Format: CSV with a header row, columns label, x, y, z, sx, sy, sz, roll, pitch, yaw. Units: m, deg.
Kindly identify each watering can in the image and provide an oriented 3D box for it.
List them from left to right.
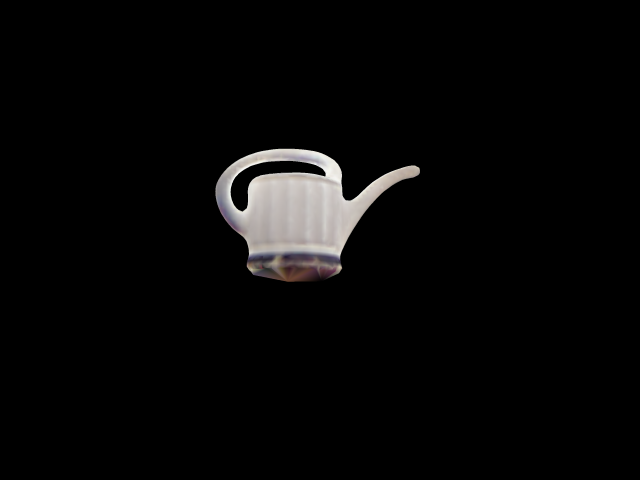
label,x,y,z,sx,sy,sz,roll,pitch,yaw
watering can,0.003,-0.043,0.850,0.348,0.227,0.103,2,-13,-7
